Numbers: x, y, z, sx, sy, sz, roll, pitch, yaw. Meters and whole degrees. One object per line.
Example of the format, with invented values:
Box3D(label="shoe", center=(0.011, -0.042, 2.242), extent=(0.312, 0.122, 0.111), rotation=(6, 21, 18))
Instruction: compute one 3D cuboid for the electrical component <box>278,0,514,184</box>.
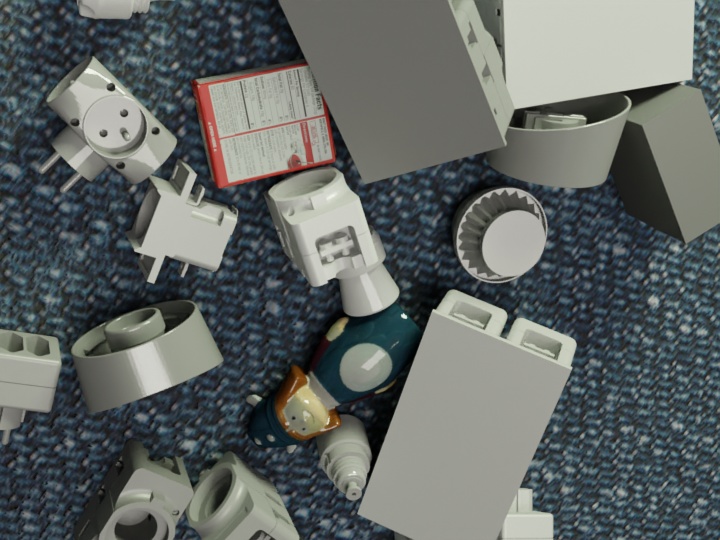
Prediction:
Box3D(label="electrical component", center=(0.020, -0.162, 0.710), extent=(0.105, 0.060, 0.186), rotation=(-13, 118, 26))

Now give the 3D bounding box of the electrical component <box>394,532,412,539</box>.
Box3D(label="electrical component", center=(0.056, 0.240, 0.900), extent=(0.066, 0.048, 0.055), rotation=(-8, 103, -17))

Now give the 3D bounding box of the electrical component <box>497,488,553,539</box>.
Box3D(label="electrical component", center=(0.126, 0.202, 0.902), extent=(0.047, 0.066, 0.076), rotation=(5, 81, -20))

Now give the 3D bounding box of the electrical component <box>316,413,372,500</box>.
Box3D(label="electrical component", center=(-0.011, 0.146, 0.829), extent=(0.040, 0.078, 0.040), rotation=(-5, 122, -8))

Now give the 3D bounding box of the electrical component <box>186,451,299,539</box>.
Box3D(label="electrical component", center=(-0.091, 0.182, 0.804), extent=(0.050, 0.089, 0.056), rotation=(-47, 116, 1))

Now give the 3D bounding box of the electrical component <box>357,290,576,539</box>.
Box3D(label="electrical component", center=(0.081, 0.120, 0.820), extent=(0.105, 0.060, 0.186), rotation=(23, 114, 9))

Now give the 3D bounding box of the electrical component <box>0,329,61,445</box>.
Box3D(label="electrical component", center=(-0.247, 0.085, 0.740), extent=(0.066, 0.047, 0.076), rotation=(11, 105, -22))

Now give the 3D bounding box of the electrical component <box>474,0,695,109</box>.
Box3D(label="electrical component", center=(0.160, -0.176, 0.780), extent=(0.150, 0.061, 0.089), rotation=(-11, 113, -15))

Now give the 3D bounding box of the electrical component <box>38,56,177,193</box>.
Box3D(label="electrical component", center=(-0.176, -0.085, 0.707), extent=(0.079, 0.044, 0.077), rotation=(-44, 116, 0))

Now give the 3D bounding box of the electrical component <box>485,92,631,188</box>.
Box3D(label="electrical component", center=(0.141, -0.099, 0.782), extent=(0.099, 0.099, 0.064), rotation=(-1, 115, -18))

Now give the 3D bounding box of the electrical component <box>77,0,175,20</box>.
Box3D(label="electrical component", center=(-0.148, -0.181, 0.684), extent=(0.062, 0.043, 0.043), rotation=(-3, 109, -19))

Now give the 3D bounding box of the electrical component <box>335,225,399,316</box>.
Box3D(label="electrical component", center=(0.000, 0.000, 0.797), extent=(0.045, 0.045, 0.055), rotation=(-25, 114, -9))

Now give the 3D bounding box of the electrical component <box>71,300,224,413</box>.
Box3D(label="electrical component", center=(-0.147, 0.062, 0.742), extent=(0.099, 0.099, 0.064), rotation=(-21, 107, -11))

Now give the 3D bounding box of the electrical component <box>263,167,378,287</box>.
Box3D(label="electrical component", center=(-0.030, -0.035, 0.749), extent=(0.050, 0.089, 0.055), rotation=(-22, 114, -10))

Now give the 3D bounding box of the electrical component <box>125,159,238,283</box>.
Box3D(label="electrical component", center=(-0.123, -0.031, 0.746), extent=(0.064, 0.042, 0.081), rotation=(18, 102, -27))

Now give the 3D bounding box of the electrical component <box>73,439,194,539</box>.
Box3D(label="electrical component", center=(-0.168, 0.182, 0.796), extent=(0.050, 0.055, 0.089), rotation=(30, 97, -25))
